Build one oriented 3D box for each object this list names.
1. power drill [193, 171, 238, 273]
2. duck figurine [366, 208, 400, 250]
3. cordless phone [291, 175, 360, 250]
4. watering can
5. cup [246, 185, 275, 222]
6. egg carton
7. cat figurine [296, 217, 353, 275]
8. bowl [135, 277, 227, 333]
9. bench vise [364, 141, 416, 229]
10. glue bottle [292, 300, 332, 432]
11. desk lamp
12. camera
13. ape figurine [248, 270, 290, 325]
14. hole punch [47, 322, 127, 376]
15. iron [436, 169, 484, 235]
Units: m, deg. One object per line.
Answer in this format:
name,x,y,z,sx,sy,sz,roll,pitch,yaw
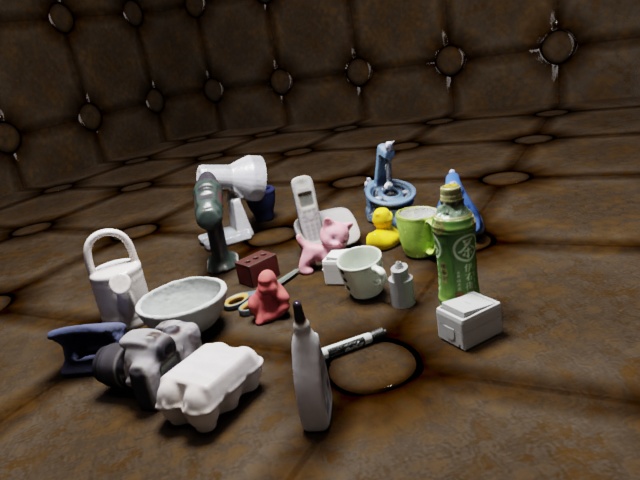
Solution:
power drill,-0.246,-0.040,1.329,0.075,0.209,0.229,-12,20,-7
duck figurine,0.141,-0.030,1.305,0.077,0.086,0.105,3,23,30
cordless phone,0.008,-0.064,1.315,0.148,0.185,0.094,-17,21,-21
watering can,-0.388,0.072,1.106,0.172,0.194,0.101,10,27,43
cup,-0.170,-0.105,1.644,0.092,0.095,0.117,-14,20,-12
egg carton,-0.156,0.205,0.818,0.107,0.069,0.151,3,23,30
cat figurine,0.011,0.004,1.223,0.127,0.118,0.067,-7,20,6
bowl,-0.246,0.133,1.050,0.167,0.075,0.167,-8,20,3
bench vise,0.146,-0.137,1.401,0.122,0.220,0.206,-22,23,-31
glue bottle,-0.015,0.155,0.736,0.037,0.173,0.078,-6,20,9
desk lamp,-0.231,-0.106,1.498,0.204,0.214,0.117,-18,21,-22
camera,-0.274,0.180,0.894,0.136,0.101,0.143,-1,21,22
ape figurine,-0.094,0.099,1.048,0.077,0.092,0.076,-1,21,22
hole punch,-0.399,0.171,0.991,0.108,0.091,0.101,-8,20,5
iron,0.311,-0.096,1.329,0.118,0.141,0.258,-5,20,12
